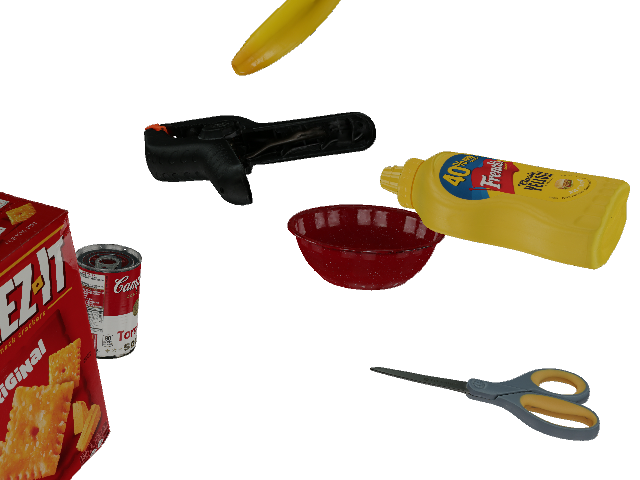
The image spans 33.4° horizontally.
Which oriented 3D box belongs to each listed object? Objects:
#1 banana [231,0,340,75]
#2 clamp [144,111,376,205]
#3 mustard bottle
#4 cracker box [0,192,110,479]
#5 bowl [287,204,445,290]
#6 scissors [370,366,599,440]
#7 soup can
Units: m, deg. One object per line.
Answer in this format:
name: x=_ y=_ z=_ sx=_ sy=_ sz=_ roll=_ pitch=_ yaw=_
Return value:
banana: x=-0.013 y=-0.208 z=0.922 sx=0.070 sy=0.037 sz=0.197 roll=-17 pitch=34 yaw=38
clamp: x=-0.063 y=-0.054 z=0.680 sx=0.172 sy=0.039 sz=0.120 roll=1 pitch=17 yaw=39
mustard bottle: x=0.137 y=-0.031 z=0.837 sx=0.192 sy=0.058 sz=0.096 roll=13 pitch=34 yaw=25
cracker box: x=-0.230 y=0.100 z=0.746 sx=0.072 sy=0.214 sz=0.164 roll=13 pitch=36 yaw=22
bowl: x=0.046 y=0.010 z=1.094 sx=0.162 sy=0.055 sz=0.162 roll=2 pitch=17 yaw=-1
scissors: x=0.154 y=0.126 z=0.956 sx=0.202 sy=0.016 sz=0.096 roll=19 pitch=31 yaw=20
soup can: x=-0.222 y=0.063 z=1.103 sx=0.068 sy=0.102 sz=0.068 roll=6 pitch=21 yaw=-2
